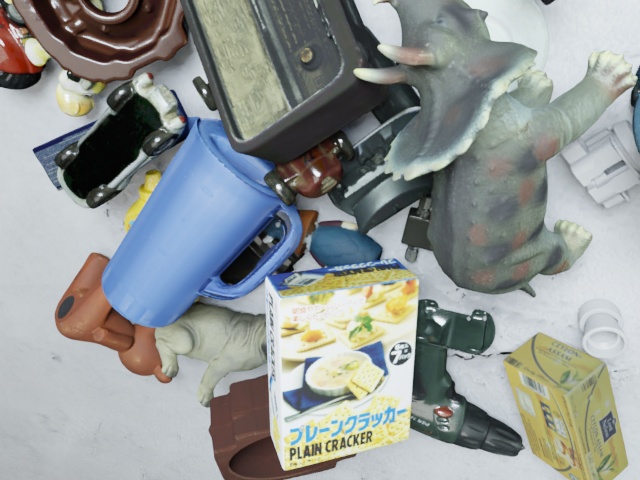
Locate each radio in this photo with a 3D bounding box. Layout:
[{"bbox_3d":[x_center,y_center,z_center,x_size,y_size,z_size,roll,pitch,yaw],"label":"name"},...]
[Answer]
[{"bbox_3d":[-0.040,-0.195,0.466,0.131,0.073,0.229,-24,80,22],"label":"radio"}]

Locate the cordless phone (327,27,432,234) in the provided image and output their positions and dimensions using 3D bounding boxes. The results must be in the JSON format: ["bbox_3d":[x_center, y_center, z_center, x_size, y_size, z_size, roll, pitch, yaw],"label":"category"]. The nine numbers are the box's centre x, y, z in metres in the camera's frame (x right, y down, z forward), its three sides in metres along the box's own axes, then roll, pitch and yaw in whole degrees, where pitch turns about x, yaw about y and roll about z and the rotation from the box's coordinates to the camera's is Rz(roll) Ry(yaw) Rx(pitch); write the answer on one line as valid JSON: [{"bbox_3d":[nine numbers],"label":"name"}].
[{"bbox_3d":[0.047,-0.113,0.563,0.146,0.089,0.184,-33,95,34],"label":"cordless phone"}]

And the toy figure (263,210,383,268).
[{"bbox_3d":[-0.002,-0.001,0.653,0.155,0.064,0.057,24,164,10],"label":"toy figure"}]

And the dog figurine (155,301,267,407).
[{"bbox_3d":[-0.123,0.121,0.759,0.190,0.121,0.172,-35,113,20],"label":"dog figurine"}]

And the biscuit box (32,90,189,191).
[{"bbox_3d":[-0.256,-0.122,0.664,0.203,0.059,0.062,-12,115,26],"label":"biscuit box"}]

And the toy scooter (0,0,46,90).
[{"bbox_3d":[-0.398,-0.264,0.617,0.184,0.075,0.135,28,126,7],"label":"toy scooter"}]

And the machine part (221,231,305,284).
[{"bbox_3d":[-0.088,0.034,0.718,0.084,0.039,0.139,43,124,-16],"label":"machine part"}]

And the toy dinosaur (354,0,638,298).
[{"bbox_3d":[0.148,-0.031,0.469,0.192,0.131,0.404,-30,129,-15],"label":"toy dinosaur"}]

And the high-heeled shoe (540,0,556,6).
[{"bbox_3d":[0.221,-0.286,0.404,0.249,0.086,0.145,-31,77,14],"label":"high-heeled shoe"}]

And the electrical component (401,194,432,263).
[{"bbox_3d":[0.130,-0.010,0.622,0.063,0.021,0.093,16,124,9],"label":"electrical component"}]

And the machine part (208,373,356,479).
[{"bbox_3d":[-0.048,0.264,0.760,0.201,0.087,0.201,-10,138,-8],"label":"machine part"}]

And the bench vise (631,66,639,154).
[{"bbox_3d":[0.285,-0.117,0.362,0.129,0.240,0.223,15,83,18],"label":"bench vise"}]

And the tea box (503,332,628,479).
[{"bbox_3d":[0.296,0.207,0.646,0.098,0.068,0.169,29,147,60],"label":"tea box"}]

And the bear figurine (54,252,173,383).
[{"bbox_3d":[-0.289,0.128,0.816,0.195,0.120,0.132,38,85,-37],"label":"bear figurine"}]

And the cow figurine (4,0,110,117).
[{"bbox_3d":[-0.274,-0.224,0.605,0.098,0.068,0.167,-3,121,15],"label":"cow figurine"}]

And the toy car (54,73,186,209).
[{"bbox_3d":[-0.224,-0.103,0.594,0.202,0.056,0.073,-32,99,31],"label":"toy car"}]

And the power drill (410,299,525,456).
[{"bbox_3d":[0.170,0.182,0.702,0.232,0.086,0.207,13,132,15],"label":"power drill"}]

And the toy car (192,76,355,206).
[{"bbox_3d":[-0.051,-0.125,0.537,0.089,0.053,0.202,-37,74,-2],"label":"toy car"}]

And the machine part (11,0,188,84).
[{"bbox_3d":[-0.211,-0.249,0.533,0.179,0.056,0.179,-4,116,-8],"label":"machine part"}]
